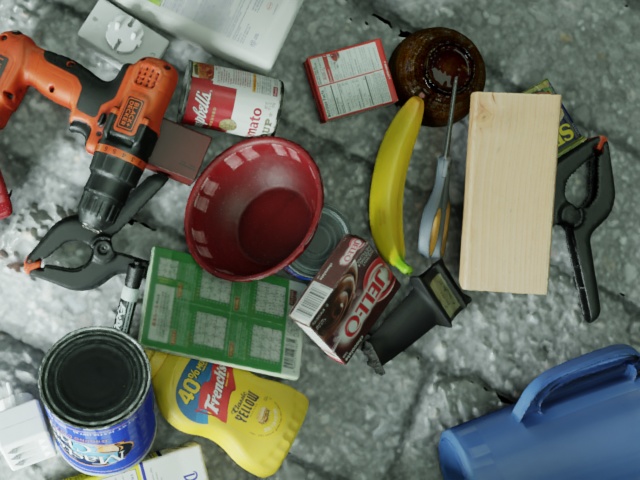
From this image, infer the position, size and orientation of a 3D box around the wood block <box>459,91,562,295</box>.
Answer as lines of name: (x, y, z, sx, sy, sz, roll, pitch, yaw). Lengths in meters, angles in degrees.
wood block: (0.200, -0.052, 1.137, 0.091, 0.090, 0.206, 3, 96, 5)

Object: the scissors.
scissors: (0.128, -0.068, 1.146, 0.016, 0.096, 0.202, 9, 114, 19)

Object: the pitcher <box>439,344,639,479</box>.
pitcher: (0.257, 0.216, 1.159, 0.242, 0.145, 0.149, -15, 75, -11)

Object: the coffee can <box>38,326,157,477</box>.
coffee can: (-0.211, 0.158, 1.030, 0.102, 0.140, 0.103, 3, 60, -5)

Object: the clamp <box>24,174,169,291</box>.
clamp: (-0.221, -0.003, 1.104, 0.171, 0.039, 0.120, -6, 89, -17)

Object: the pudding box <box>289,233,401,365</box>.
pudding box: (0.028, 0.063, 1.135, 0.113, 0.039, 0.090, -53, 135, -12)

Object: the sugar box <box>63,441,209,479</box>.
sugar box: (-0.198, 0.275, 1.091, 0.176, 0.048, 0.093, -13, 90, -17)

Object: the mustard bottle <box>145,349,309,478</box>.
mustard bottle: (-0.112, 0.161, 1.109, 0.191, 0.058, 0.096, 32, 64, -8)

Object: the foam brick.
foam brick: (-0.160, -0.096, 1.119, 0.078, 0.051, 0.053, 23, 83, -11)

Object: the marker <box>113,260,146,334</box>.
marker: (-0.201, 0.078, 1.097, 0.020, 0.020, 0.121, 13, 101, -12)

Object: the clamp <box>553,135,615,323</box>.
clamp: (0.289, -0.018, 1.228, 0.164, 0.036, 0.210, 32, 84, -11)

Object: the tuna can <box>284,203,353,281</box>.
tuna can: (-0.008, 0.001, 1.158, 0.086, 0.034, 0.086, 1, 86, -13)

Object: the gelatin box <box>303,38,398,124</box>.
gelatin box: (0.033, -0.175, 1.178, 0.089, 0.030, 0.073, -17, 91, -9)

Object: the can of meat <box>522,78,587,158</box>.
can of meat: (0.237, -0.124, 1.212, 0.102, 0.057, 0.084, -31, 92, -13)

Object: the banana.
banana: (0.084, -0.057, 1.168, 0.037, 0.070, 0.198, 12, 78, -46)

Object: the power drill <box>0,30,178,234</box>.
power drill: (-0.254, -0.117, 1.067, 0.188, 0.057, 0.184, 21, 81, 7)

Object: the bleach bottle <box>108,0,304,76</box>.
bleach bottle: (-0.149, -0.270, 1.127, 0.250, 0.068, 0.102, 25, 80, -8)

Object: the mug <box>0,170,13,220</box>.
mug: (-0.360, -0.058, 1.058, 0.081, 0.093, 0.117, -21, 56, -19)

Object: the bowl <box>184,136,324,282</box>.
bowl: (-0.060, -0.025, 1.112, 0.162, 0.055, 0.162, -10, 66, 22)

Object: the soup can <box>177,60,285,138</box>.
soup can: (-0.095, -0.147, 1.128, 0.102, 0.069, 0.068, 11, 84, -13)
